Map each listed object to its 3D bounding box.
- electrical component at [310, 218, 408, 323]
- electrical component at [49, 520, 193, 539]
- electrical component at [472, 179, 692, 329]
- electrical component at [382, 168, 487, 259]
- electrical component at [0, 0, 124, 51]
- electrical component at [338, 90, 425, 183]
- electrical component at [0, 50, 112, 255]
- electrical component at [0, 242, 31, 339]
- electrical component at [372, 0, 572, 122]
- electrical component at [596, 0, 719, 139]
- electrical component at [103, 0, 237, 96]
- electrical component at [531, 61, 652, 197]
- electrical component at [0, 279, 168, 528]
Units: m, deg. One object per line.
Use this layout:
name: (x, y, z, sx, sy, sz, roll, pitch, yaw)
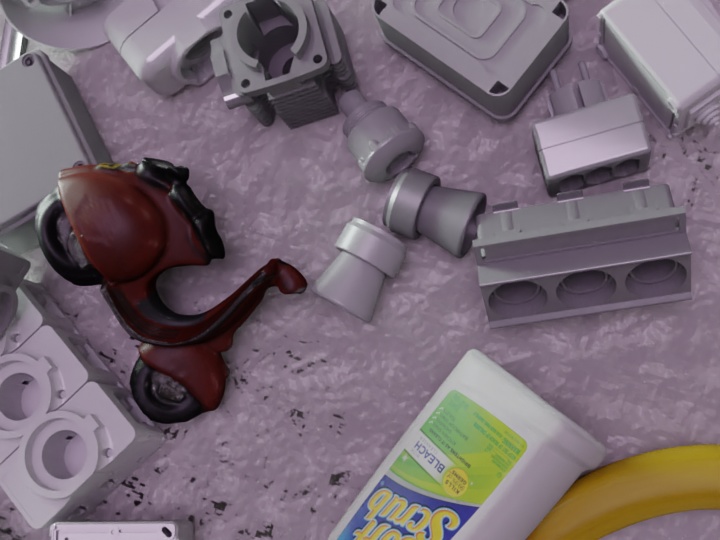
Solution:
electrical component: (0.000, 0.000, 0.695, 0.045, 0.045, 0.055, 28, 86, 15)
electrical component: (-0.143, 0.191, 0.684, 0.096, 0.061, 0.061, -1, 78, 3)
electrical component: (0.134, -0.010, 0.656, 0.121, 0.078, 0.063, -9, 49, 10)
electrical component: (0.048, -0.037, 0.692, 0.055, 0.045, 0.045, 22, 85, 15)
electrical component: (-0.206, -0.208, 0.752, 0.099, 0.099, 0.064, -24, 70, 7)
electrical component: (0.009, -0.092, 0.711, 0.048, 0.048, 0.062, -38, 68, 3)
electrical component: (-0.239, -0.078, 0.753, 0.109, 0.056, 0.108, -30, 75, 5)
electrical component: (-0.255, 0.020, 0.675, 0.056, 0.050, 0.089, 31, 86, 16)
electrical component: (0.074, -0.159, 0.703, 0.113, 0.057, 0.078, 38, 89, 16)
electrical component: (0.200, -0.132, 0.669, 0.061, 0.062, 0.096, -36, 75, 3)
electrical component: (-0.121, -0.170, 0.747, 0.095, 0.054, 0.059, -39, 74, 3)
electrical component: (0.141, -0.095, 0.682, 0.066, 0.047, 0.076, -15, 77, 9)
electrical component: (-0.216, 0.086, 0.715, 0.089, 0.062, 0.150, -44, 74, 1)
